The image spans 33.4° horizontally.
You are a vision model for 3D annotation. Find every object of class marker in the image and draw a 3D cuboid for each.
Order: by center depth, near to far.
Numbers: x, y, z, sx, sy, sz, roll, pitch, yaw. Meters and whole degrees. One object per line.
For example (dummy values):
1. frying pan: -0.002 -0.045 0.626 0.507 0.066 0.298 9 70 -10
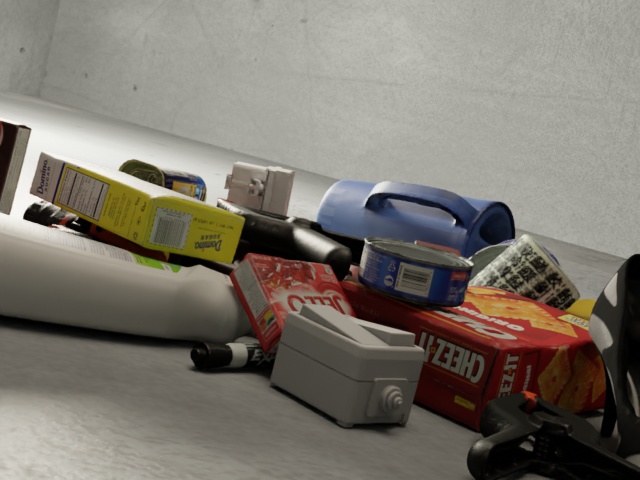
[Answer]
1. marker: -0.043 0.083 0.762 0.120 0.020 0.020 7 10 -46

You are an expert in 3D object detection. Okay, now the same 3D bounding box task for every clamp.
1. clamp: 0.135 0.129 0.675 0.120 0.039 0.171 18 3 -10
2. clamp: -0.006 0.001 0.952 0.210 0.036 0.164 18 6 40

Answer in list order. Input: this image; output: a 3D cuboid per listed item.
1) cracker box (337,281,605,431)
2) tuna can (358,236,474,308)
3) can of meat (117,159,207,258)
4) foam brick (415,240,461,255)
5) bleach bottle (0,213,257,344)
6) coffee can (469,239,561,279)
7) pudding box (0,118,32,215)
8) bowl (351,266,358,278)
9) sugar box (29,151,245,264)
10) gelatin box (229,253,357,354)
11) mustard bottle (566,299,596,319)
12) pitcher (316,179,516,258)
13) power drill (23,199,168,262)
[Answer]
1. cracker box: 0.128 0.085 0.864 0.164 0.072 0.213 19 10 40
2. tuna can: 0.073 0.024 0.818 0.086 0.034 0.086 12 8 -2
3. can of meat: -0.161 -0.024 1.050 0.058 0.102 0.083 18 6 27
4. foam brick: 0.120 0.044 1.159 0.051 0.078 0.053 13 7 5
5. bleach bottle: -0.148 0.035 0.770 0.250 0.068 0.103 14 9 -19
6. coffee can: 0.208 0.053 1.156 0.103 0.103 0.140 16 7 15
7. pudding box: -0.324 -0.063 0.981 0.090 0.113 0.039 15 5 9
8. bowl: 0.061 0.053 1.060 0.162 0.055 0.162 14 7 -2
9. sugar box: -0.154 -0.027 0.875 0.093 0.048 0.177 14 2 -45
10. gelatin box: -0.015 0.049 0.787 0.089 0.030 0.073 10 41 -43
11. mustard bottle: 0.329 0.112 1.109 0.096 0.058 0.192 13 7 -19
12. pitcher: 0.114 -0.012 1.362 0.243 0.149 0.144 15 17 34
13. power drill: -0.246 -0.004 0.894 0.185 0.057 0.187 20 9 39
